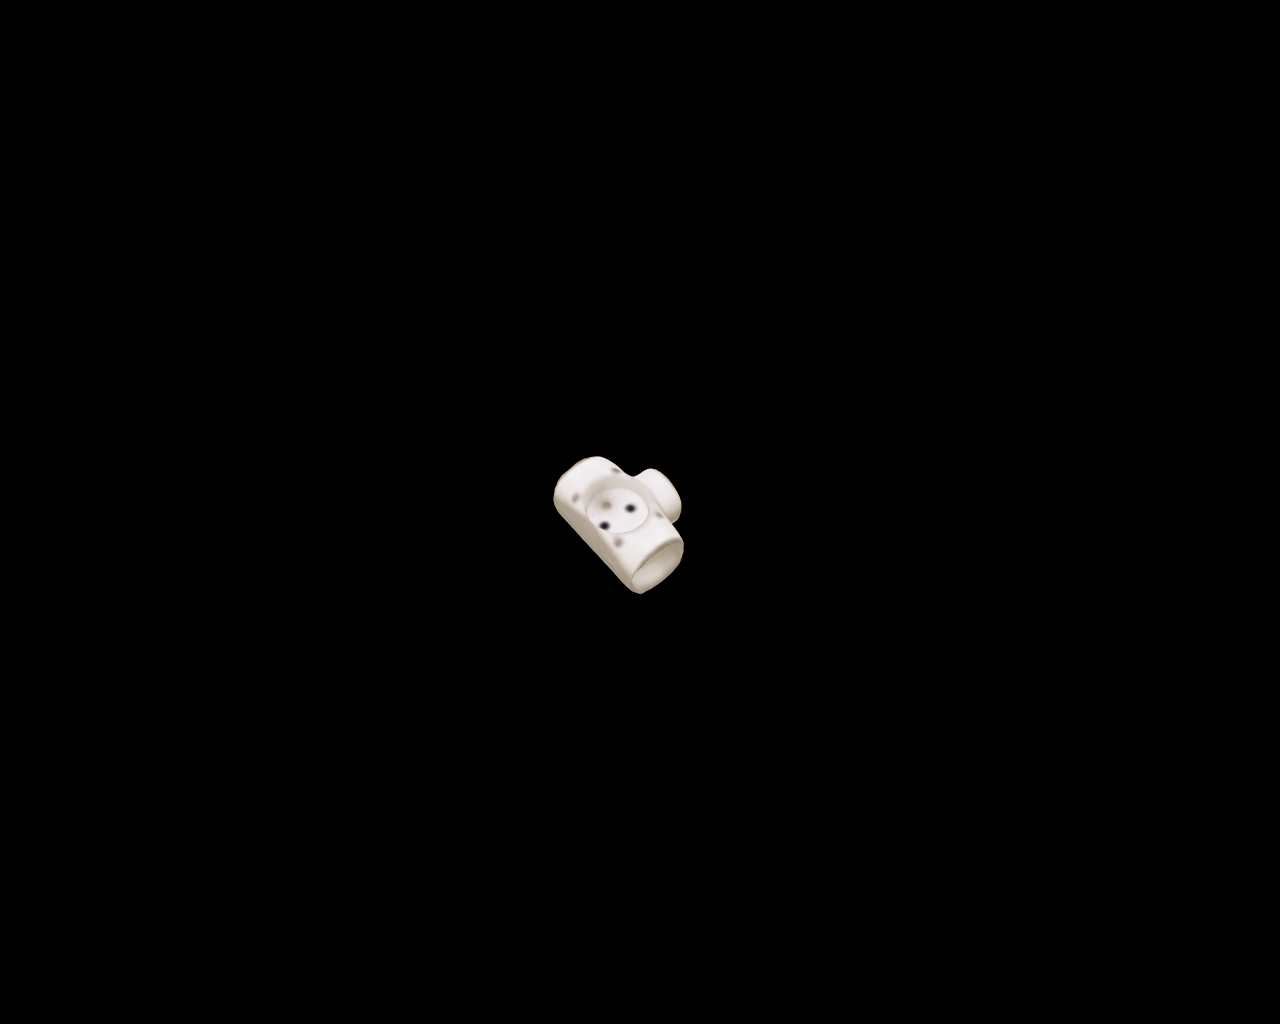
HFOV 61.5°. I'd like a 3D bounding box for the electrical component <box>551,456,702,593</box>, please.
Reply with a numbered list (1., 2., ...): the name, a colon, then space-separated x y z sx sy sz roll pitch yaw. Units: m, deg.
1. electrical component: 0.001 -0.003 0.650 0.079 0.077 0.044 -33 -28 -20
